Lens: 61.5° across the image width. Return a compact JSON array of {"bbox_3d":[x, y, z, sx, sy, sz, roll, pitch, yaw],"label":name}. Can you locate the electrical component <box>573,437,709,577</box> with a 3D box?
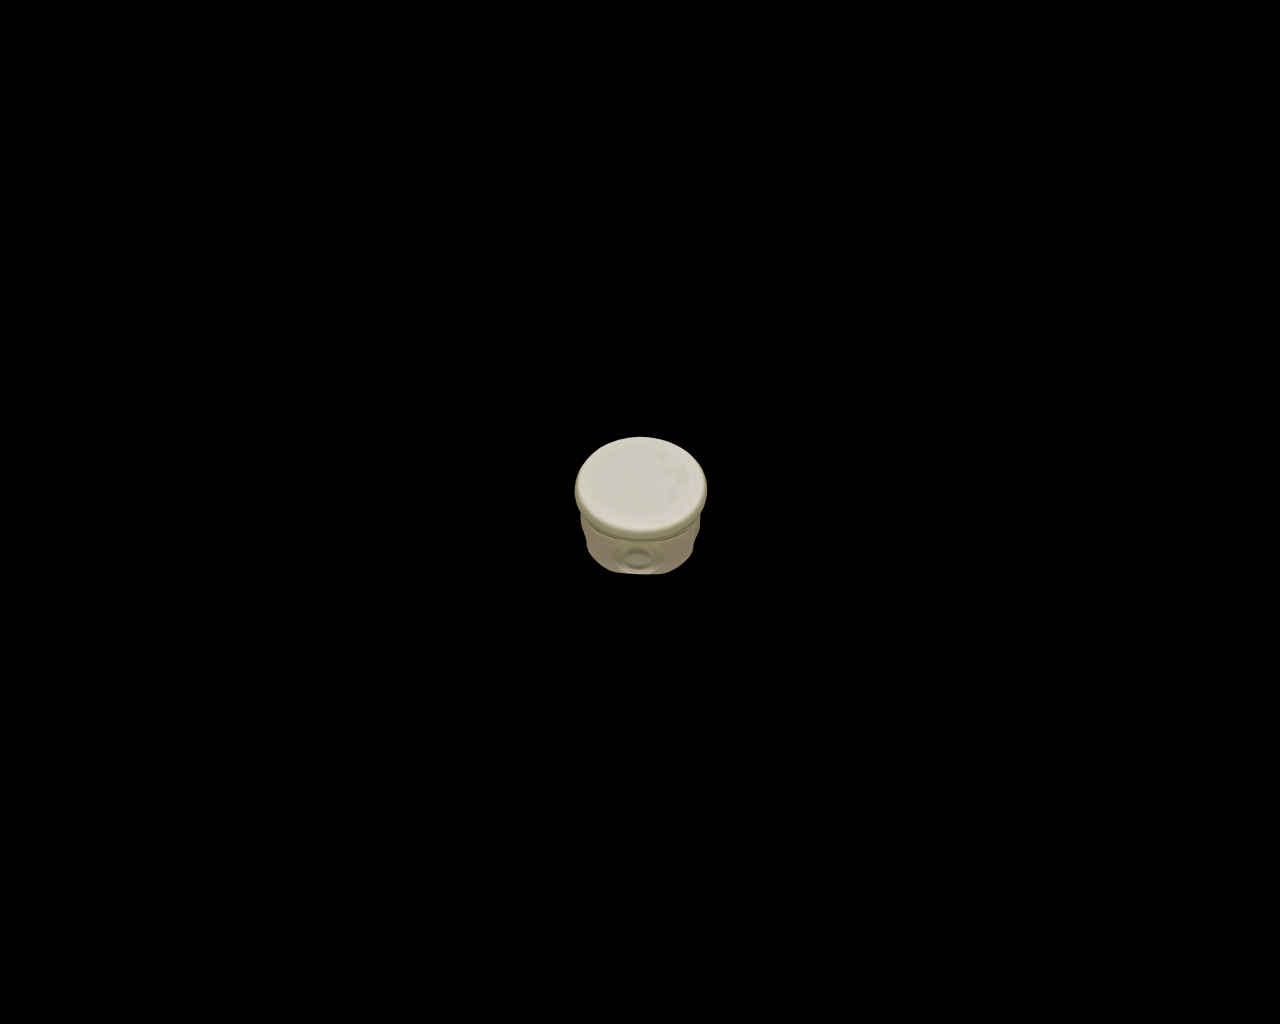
[{"bbox_3d":[0.001,-0.003,0.650,0.080,0.080,0.050,0,-40,0],"label":"electrical component"}]
